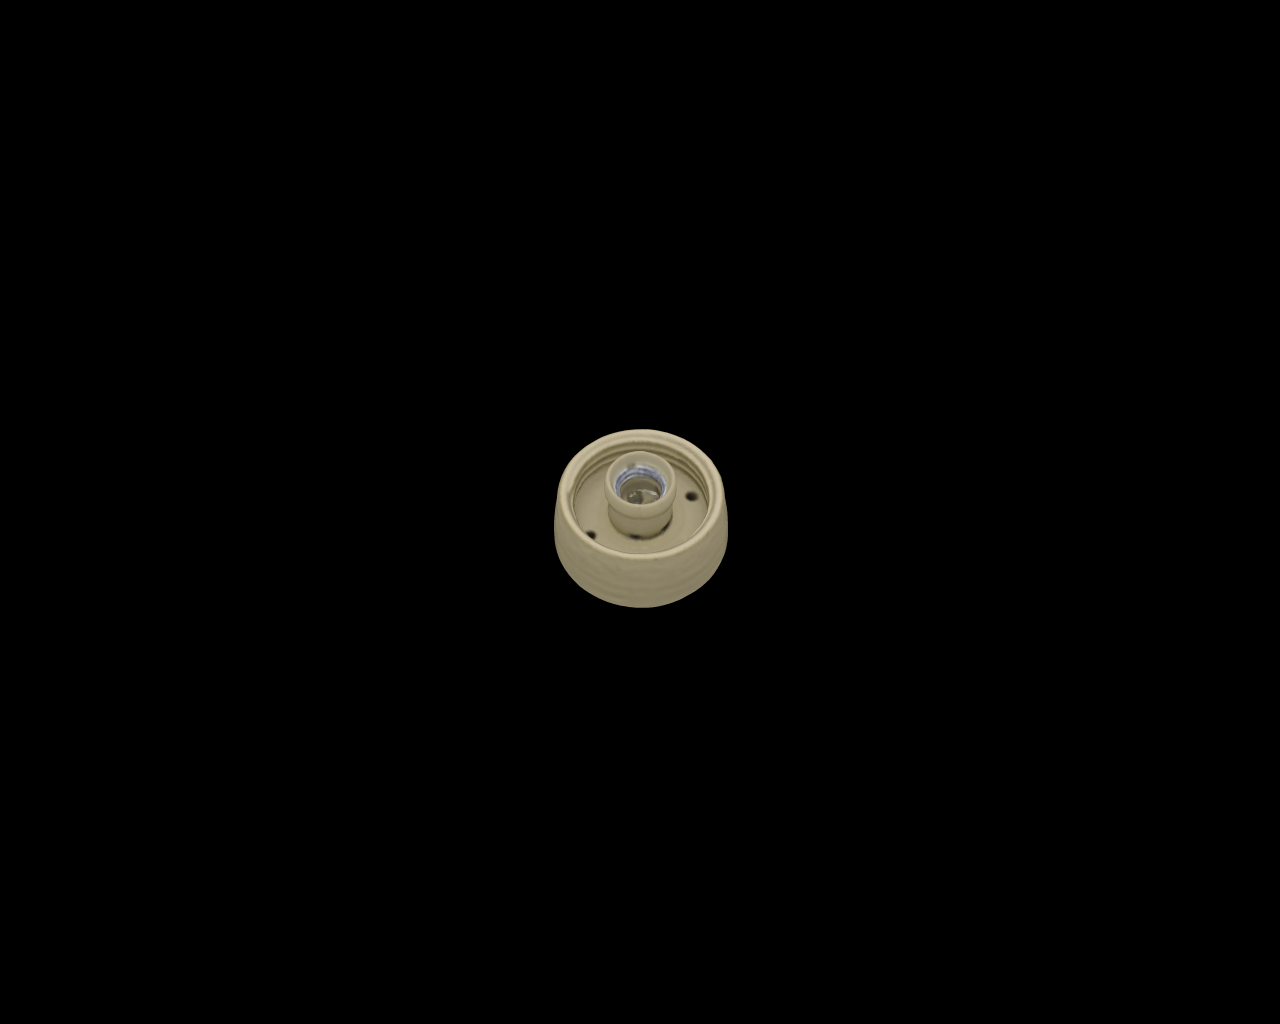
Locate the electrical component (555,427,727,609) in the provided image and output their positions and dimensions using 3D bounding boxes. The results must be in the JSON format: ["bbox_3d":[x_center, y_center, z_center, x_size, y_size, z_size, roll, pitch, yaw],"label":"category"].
[{"bbox_3d":[0.001,-0.003,0.650,0.108,0.108,0.060,0,-36,0],"label":"electrical component"}]
